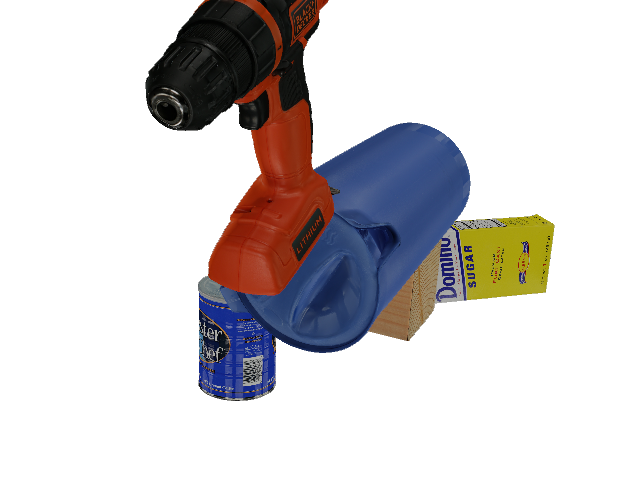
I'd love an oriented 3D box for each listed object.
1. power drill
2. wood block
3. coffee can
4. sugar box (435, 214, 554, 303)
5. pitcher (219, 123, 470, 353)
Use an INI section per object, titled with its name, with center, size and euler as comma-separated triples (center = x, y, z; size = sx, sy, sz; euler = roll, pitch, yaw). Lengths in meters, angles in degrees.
[power drill]
center = -0.038, -0.061, 0.620
size = 0.057, 0.188, 0.184
euler = 15, 41, 18
[wood block]
center = 0.018, 0.032, 1.174
size = 0.206, 0.091, 0.090
euler = 13, 25, 21
[coffee can]
center = -0.107, 0.122, 1.381
size = 0.103, 0.140, 0.103
euler = 2, 19, -1
[sugar box]
center = 0.192, 0.023, 1.286
size = 0.176, 0.093, 0.048
euler = -6, 20, -23
[pitcher]
center = 0.029, -0.013, 0.913
size = 0.149, 0.145, 0.242
euler = 23, 32, 19
